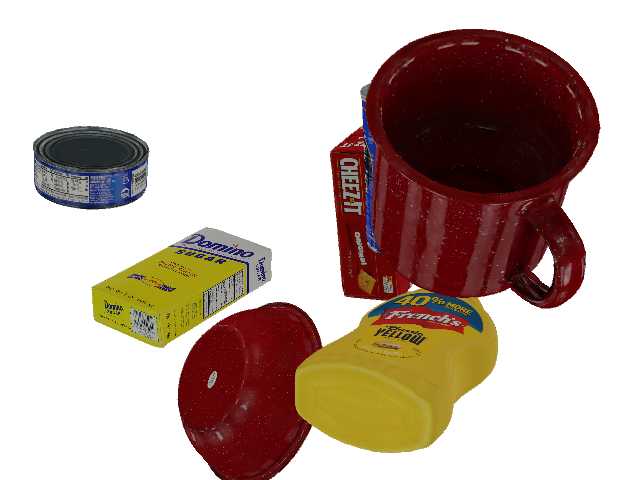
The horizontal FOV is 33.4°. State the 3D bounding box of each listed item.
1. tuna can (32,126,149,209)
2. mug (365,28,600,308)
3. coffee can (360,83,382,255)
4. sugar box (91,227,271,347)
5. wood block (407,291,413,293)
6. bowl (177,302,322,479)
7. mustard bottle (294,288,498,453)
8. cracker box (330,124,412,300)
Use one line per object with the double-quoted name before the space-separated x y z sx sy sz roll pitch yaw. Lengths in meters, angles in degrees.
"tuna can" -0.173 -0.055 0.807 0.086 0.034 0.086 5 26 -3
"mug" 0.070 -0.020 0.450 0.093 0.117 0.081 -27 -30 -18
"coffee can" 0.089 -0.065 0.934 0.103 0.140 0.103 -3 20 1
"sugar box" -0.138 0.043 1.092 0.093 0.048 0.175 19 34 29
"wood block" 0.149 0.153 1.589 0.091 0.090 0.205 5 18 16
"bowl" -0.071 0.121 0.892 0.055 0.162 0.162 24 -15 -37
"mustard bottle" 0.067 0.075 0.723 0.096 0.058 0.191 9 21 27
"cracker box" 0.081 -0.050 1.172 0.072 0.164 0.213 2 21 22
